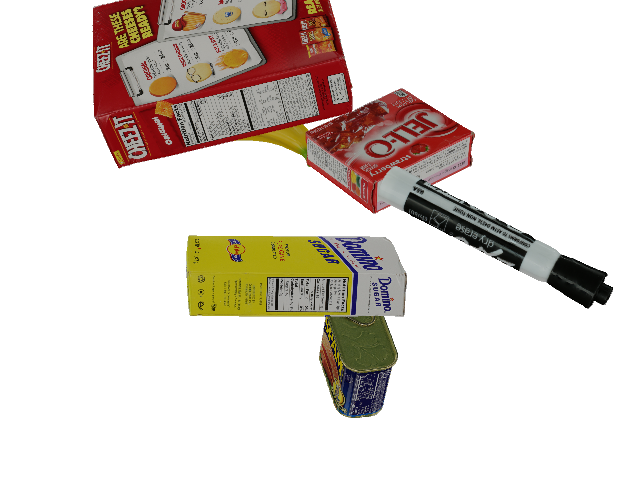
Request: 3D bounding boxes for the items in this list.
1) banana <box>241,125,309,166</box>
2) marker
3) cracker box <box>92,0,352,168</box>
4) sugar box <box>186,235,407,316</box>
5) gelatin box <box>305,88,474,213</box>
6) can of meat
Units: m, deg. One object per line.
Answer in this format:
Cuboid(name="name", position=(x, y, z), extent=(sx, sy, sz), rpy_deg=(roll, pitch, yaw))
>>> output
Cuboid(name="banana", position=(-0.093, -0.131, 1.301), extent=(0.198, 0.037, 0.069), rpy_deg=(7, 41, 15))
Cuboid(name="marker", position=(0.083, -0.001, 0.513), extent=(0.121, 0.020, 0.020), rpy_deg=(29, 9, 18))
Cuboid(name="cracker box", position=(-0.089, -0.160, 0.946), extent=(0.213, 0.164, 0.072), rpy_deg=(-13, -44, 2))
Cuboid(name="sugar box", position=(-0.023, 0.028, 0.887), extent=(0.176, 0.048, 0.093), rpy_deg=(-2, 20, -6))
Cuboid(name="gelatin box", position=(0.046, -0.062, 0.711), extent=(0.089, 0.030, 0.073), rpy_deg=(-27, 46, -26))
Cuboid(name="can of meat", position=(0.035, 0.116, 1.078), extent=(0.057, 0.084, 0.102), rpy_deg=(-6, 46, -14))
